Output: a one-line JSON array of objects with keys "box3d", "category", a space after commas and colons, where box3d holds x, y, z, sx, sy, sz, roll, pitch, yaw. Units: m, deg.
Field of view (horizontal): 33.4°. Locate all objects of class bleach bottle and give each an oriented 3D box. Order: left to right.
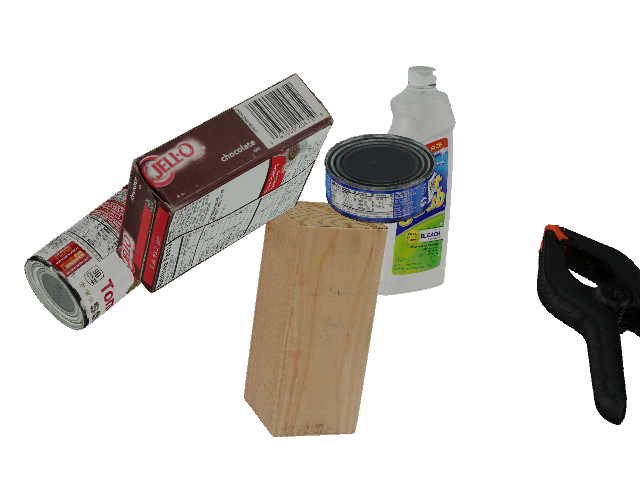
[{"box3d": [0.099, -0.068, 1.200, 0.102, 0.251, 0.068, -8, 22, -25], "category": "bleach bottle"}]

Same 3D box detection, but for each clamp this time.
[{"box3d": [0.215, 0.051, 0.746, 0.120, 0.039, 0.171, -3, 45, -19], "category": "clamp"}]

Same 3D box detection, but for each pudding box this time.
[{"box3d": [-0.053, -0.030, 0.577, 0.113, 0.039, 0.090, -31, -17, -30], "category": "pudding box"}]

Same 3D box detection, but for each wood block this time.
[{"box3d": [-0.007, 0.073, 1.019, 0.090, 0.206, 0.091, 2, 16, -23], "category": "wood block"}]

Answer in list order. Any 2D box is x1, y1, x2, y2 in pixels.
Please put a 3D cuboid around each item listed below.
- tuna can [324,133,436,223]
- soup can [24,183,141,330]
[{"box3d": [0.046, -0.048, 0.825, 0.086, 0.034, 0.086, -1, 33, 0], "category": "tuna can"}, {"box3d": [-0.164, 0.012, 0.812, 0.069, 0.068, 0.102, 0, 34, 50], "category": "soup can"}]
